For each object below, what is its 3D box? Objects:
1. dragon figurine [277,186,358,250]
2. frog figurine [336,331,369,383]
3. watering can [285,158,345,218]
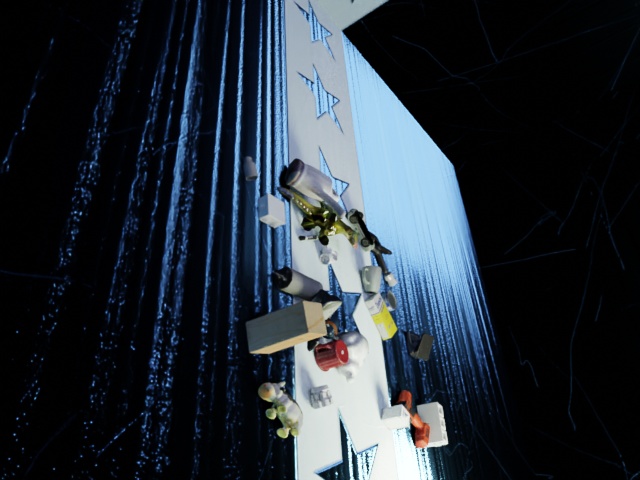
[{"bbox_3d":[0.006,-0.101,2.003,0.408,0.121,0.246,43,14,-10],"label":"dragon figurine"},{"bbox_3d":[0.111,0.394,1.747,0.163,0.122,0.134,-99,170,-49],"label":"frog figurine"},{"bbox_3d":[-0.016,-0.196,1.896,0.223,0.103,0.353,28,15,-20],"label":"watering can"}]
